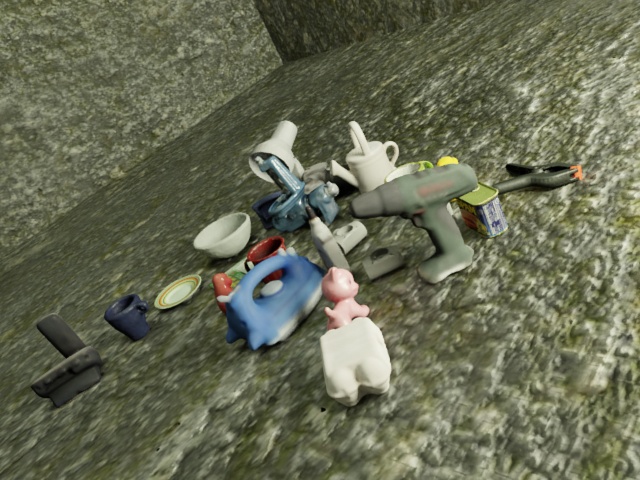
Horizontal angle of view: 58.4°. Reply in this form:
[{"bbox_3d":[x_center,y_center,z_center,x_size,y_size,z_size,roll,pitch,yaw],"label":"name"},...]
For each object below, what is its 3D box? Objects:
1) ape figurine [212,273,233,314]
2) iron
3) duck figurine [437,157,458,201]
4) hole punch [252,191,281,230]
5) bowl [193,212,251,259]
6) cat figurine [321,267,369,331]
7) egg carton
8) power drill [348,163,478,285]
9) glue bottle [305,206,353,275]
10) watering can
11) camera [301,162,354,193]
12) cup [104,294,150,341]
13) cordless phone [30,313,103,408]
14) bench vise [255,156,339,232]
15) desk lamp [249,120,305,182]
[{"bbox_3d":[-0.206,0.113,1.272,0.077,0.092,0.076,4,39,47],"label":"ape figurine"},{"bbox_3d":[-0.091,0.095,1.137,0.118,0.142,0.259,3,39,46],"label":"iron"},{"bbox_3d":[0.286,-0.141,1.279,0.077,0.086,0.105,-2,35,41],"label":"duck figurine"},{"bbox_3d":[-0.132,-0.095,1.586,0.108,0.091,0.101,-26,26,3],"label":"hole punch"},{"bbox_3d":[-0.250,0.001,1.541,0.167,0.075,0.167,-22,26,12],"label":"bowl"},{"bbox_3d":[0.033,0.106,1.027,0.067,0.118,0.128,-14,29,26],"label":"cat figurine"},{"bbox_3d":[0.055,0.189,0.907,0.107,0.069,0.150,-25,26,5],"label":"egg carton"},{"bbox_3d":[0.186,-0.030,1.027,0.229,0.209,0.075,-29,26,-3],"label":"power drill"},{"bbox_3d":[0.011,0.004,1.172,0.037,0.173,0.078,-34,27,-13],"label":"glue bottle"},{"bbox_3d":[0.109,-0.204,1.439,0.173,0.194,0.100,-37,27,-18],"label":"watering can"},{"bbox_3d":[0.023,-0.155,1.537,0.136,0.101,0.143,-17,27,20],"label":"camera"},{"bbox_3d":[-0.434,0.186,1.350,0.117,0.095,0.092,-15,28,24],"label":"cup"},{"bbox_3d":[-0.581,0.257,1.255,0.148,0.185,0.093,-36,27,-18],"label":"cordless phone"},{"bbox_3d":[-0.059,-0.132,1.436,0.207,0.220,0.121,-20,27,15],"label":"bench vise"},{"bbox_3d":[-0.087,-0.217,1.628,0.117,0.214,0.203,-8,32,35],"label":"desk lamp"}]
